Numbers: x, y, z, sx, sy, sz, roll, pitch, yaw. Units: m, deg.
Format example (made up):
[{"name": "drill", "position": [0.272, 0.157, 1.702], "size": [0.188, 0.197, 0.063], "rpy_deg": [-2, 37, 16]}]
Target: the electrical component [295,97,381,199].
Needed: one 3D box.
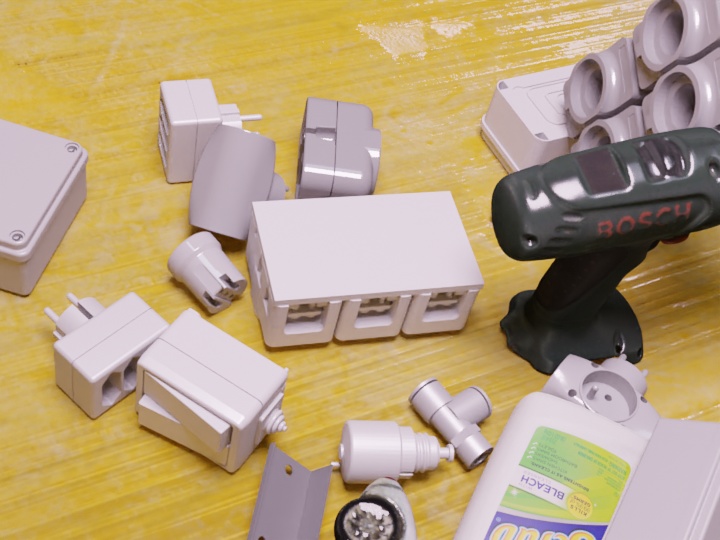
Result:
[{"name": "electrical component", "position": [-0.017, -0.086, 0.845], "size": [0.059, 0.053, 0.095], "rpy_deg": [7, 50, -7]}]

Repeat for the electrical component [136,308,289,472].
[{"name": "electrical component", "position": [-0.092, 0.083, 0.685], "size": [0.096, 0.061, 0.061], "rpy_deg": [30, 51, 12]}]

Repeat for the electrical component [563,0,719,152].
[{"name": "electrical component", "position": [0.221, -0.124, 0.785], "size": [0.060, 0.186, 0.105], "rpy_deg": [2, 75, -21]}]

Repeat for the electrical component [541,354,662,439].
[{"name": "electrical component", "position": [0.176, 0.088, 0.754], "size": [0.077, 0.044, 0.079], "rpy_deg": [36, 52, 16]}]

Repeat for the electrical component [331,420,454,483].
[{"name": "electrical component", "position": [0.022, 0.118, 0.697], "size": [0.078, 0.040, 0.040], "rpy_deg": [3, 51, -11]}]

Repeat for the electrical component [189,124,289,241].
[{"name": "electrical component", "position": [-0.083, -0.061, 0.804], "size": [0.043, 0.077, 0.079], "rpy_deg": [17, 0, 40]}]

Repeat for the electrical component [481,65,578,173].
[{"name": "electrical component", "position": [0.169, -0.124, 0.916], "size": [0.113, 0.057, 0.078], "rpy_deg": [-16, 57, -24]}]

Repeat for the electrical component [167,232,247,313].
[{"name": "electrical component", "position": [-0.107, 0.002, 0.762], "size": [0.040, 0.040, 0.046], "rpy_deg": [-32, 70, -32]}]

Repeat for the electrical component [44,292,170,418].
[{"name": "electrical component", "position": [-0.175, 0.044, 0.707], "size": [0.077, 0.047, 0.066], "rpy_deg": [39, 54, 18]}]

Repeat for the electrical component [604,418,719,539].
[{"name": "electrical component", "position": [0.204, 0.164, 0.653], "size": [0.056, 0.108, 0.108], "rpy_deg": [0, 38, 39]}]

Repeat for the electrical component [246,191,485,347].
[{"name": "electrical component", "position": [0.000, 0.000, 0.773], "size": [0.150, 0.061, 0.089], "rpy_deg": [-4, 53, -16]}]

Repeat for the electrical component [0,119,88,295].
[{"name": "electrical component", "position": [-0.262, -0.050, 0.757], "size": [0.109, 0.056, 0.108], "rpy_deg": [17, 50, 1]}]

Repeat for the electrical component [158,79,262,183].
[{"name": "electrical component", "position": [-0.114, -0.109, 0.833], "size": [0.077, 0.065, 0.047], "rpy_deg": [-7, 54, -18]}]
